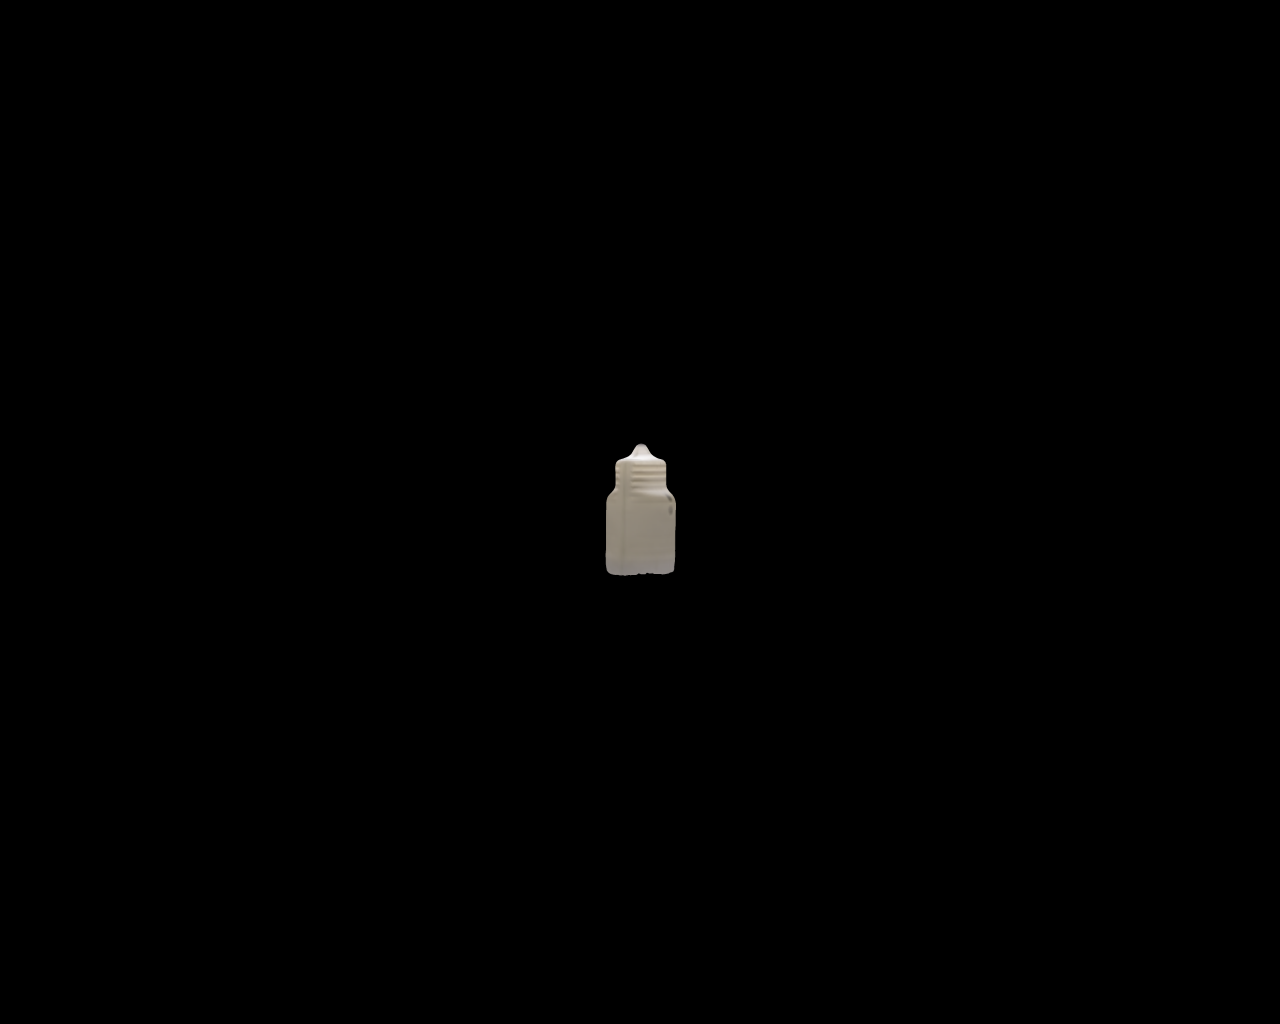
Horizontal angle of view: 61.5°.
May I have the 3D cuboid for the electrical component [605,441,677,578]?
[{"bbox_3d":[0.001,-0.003,0.650,0.043,0.081,0.043,0,3,0],"label":"electrical component"}]
